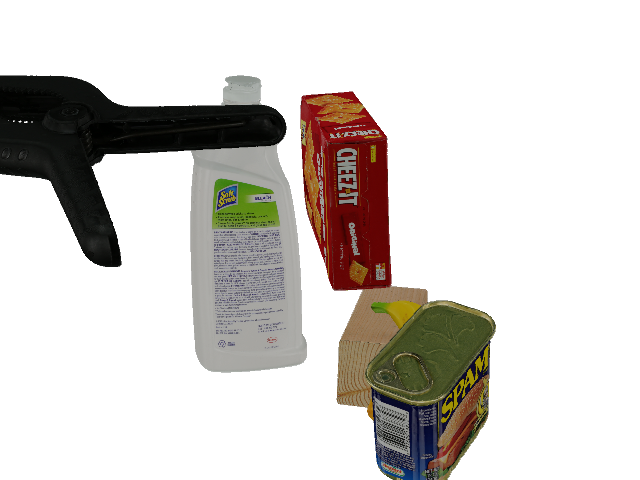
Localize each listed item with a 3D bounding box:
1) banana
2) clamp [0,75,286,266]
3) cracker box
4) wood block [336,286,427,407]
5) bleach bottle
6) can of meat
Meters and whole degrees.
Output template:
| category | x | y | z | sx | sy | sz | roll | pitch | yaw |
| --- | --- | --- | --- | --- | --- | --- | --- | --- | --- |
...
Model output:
| category | x | y | z | sx | sy | sz | roll | pitch | yaw |
| --- | --- | --- | --- | --- | --- | --- | --- | --- | --- |
| banana | 0.083 | 0.108 | 1.025 | 0.070 | 0.037 | 0.197 | -24 | 21 | 15 |
| clamp | -0.137 | -0.064 | 0.640 | 0.210 | 0.036 | 0.164 | 25 | 42 | 31 |
| cracker box | 0.025 | -0.060 | 1.173 | 0.072 | 0.164 | 0.214 | -5 | 21 | -5 |
| wood block | 0.084 | 0.135 | 1.398 | 0.091 | 0.090 | 0.206 | 5 | 18 | 10 |
| bleach bottle | -0.059 | -0.014 | 0.909 | 0.102 | 0.251 | 0.068 | -4 | 22 | -16 |
| can of meat | 0.076 | 0.104 | 0.719 | 0.058 | 0.084 | 0.101 | 17 | 39 | 29 |
